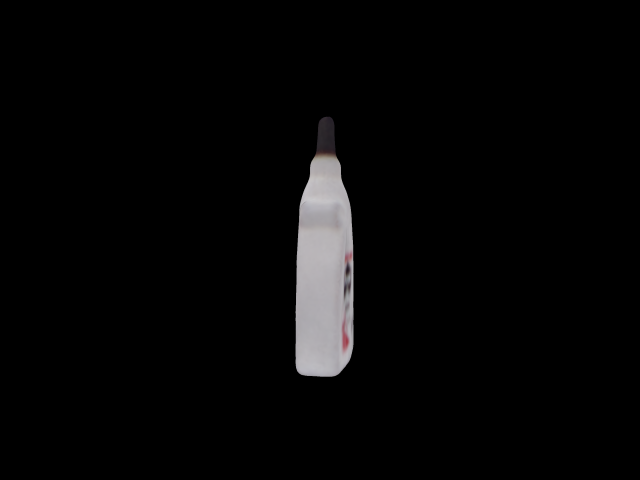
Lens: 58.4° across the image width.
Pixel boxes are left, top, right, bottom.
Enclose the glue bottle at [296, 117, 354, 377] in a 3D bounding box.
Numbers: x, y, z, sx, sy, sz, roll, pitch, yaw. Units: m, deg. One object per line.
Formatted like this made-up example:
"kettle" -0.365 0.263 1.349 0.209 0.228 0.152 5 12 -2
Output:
"glue bottle" 0.004 0.001 0.400 0.037 0.173 0.078 0 4 7
